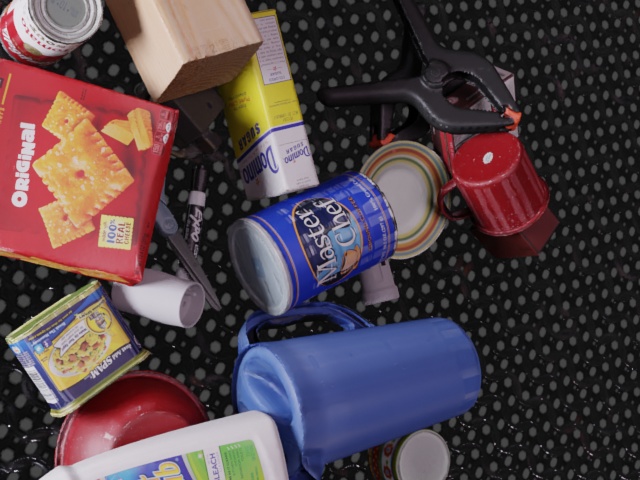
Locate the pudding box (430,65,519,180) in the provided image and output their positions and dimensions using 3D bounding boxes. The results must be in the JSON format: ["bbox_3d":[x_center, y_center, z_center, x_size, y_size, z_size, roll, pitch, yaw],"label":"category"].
[{"bbox_3d":[0.175,-0.130,1.203,0.113,0.039,0.090,-36,134,-25],"label":"pudding box"}]

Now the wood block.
[{"bbox_3d":[-0.146,-0.245,0.991,0.090,0.091,0.206,-22,83,-30],"label":"wood block"}]

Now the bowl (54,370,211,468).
[{"bbox_3d":[-0.162,0.204,1.000,0.161,0.055,0.162,2,86,-29],"label":"bowl"}]

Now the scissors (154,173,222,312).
[{"bbox_3d":[-0.166,-0.016,1.018,0.096,0.016,0.202,-16,86,-32],"label":"scissors"}]

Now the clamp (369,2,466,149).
[{"bbox_3d":[0.116,-0.165,1.191,0.120,0.039,0.171,29,79,-17],"label":"clamp"}]

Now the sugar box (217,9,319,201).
[{"bbox_3d":[-0.060,-0.130,1.058,0.048,0.093,0.176,-14,93,-29],"label":"sugar box"}]

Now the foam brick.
[{"bbox_3d":[0.222,-0.015,1.220,0.053,0.078,0.051,46,66,-21],"label":"foam brick"}]

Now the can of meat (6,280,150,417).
[{"bbox_3d":[-0.222,0.098,0.973,0.102,0.058,0.084,-36,102,-27],"label":"can of meat"}]

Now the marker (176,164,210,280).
[{"bbox_3d":[-0.125,-0.016,1.055,0.020,0.020,0.121,12,81,-28],"label":"marker"}]

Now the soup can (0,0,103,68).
[{"bbox_3d":[-0.241,-0.197,0.955,0.068,0.102,0.068,2,86,-30],"label":"soup can"}]

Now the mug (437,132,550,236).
[{"bbox_3d":[0.183,-0.060,1.164,0.081,0.117,0.093,54,19,-42],"label":"mug"}]

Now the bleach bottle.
[{"bbox_3d":[-0.153,0.228,0.936,0.250,0.068,0.102,-13,95,-26],"label":"bleach bottle"}]

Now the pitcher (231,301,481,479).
[{"bbox_3d":[0.037,0.141,1.085,0.242,0.145,0.149,-9,103,-33],"label":"pitcher"}]

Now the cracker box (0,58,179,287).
[{"bbox_3d":[-0.245,-0.063,0.941,0.213,0.072,0.164,15,78,-17],"label":"cracker box"}]

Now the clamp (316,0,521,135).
[{"bbox_3d":[0.112,-0.166,1.136,0.210,0.036,0.164,36,81,10],"label":"clamp"}]

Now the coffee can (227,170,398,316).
[{"bbox_3d":[-0.007,0.001,1.073,0.140,0.103,0.103,-26,99,-28],"label":"coffee can"}]
